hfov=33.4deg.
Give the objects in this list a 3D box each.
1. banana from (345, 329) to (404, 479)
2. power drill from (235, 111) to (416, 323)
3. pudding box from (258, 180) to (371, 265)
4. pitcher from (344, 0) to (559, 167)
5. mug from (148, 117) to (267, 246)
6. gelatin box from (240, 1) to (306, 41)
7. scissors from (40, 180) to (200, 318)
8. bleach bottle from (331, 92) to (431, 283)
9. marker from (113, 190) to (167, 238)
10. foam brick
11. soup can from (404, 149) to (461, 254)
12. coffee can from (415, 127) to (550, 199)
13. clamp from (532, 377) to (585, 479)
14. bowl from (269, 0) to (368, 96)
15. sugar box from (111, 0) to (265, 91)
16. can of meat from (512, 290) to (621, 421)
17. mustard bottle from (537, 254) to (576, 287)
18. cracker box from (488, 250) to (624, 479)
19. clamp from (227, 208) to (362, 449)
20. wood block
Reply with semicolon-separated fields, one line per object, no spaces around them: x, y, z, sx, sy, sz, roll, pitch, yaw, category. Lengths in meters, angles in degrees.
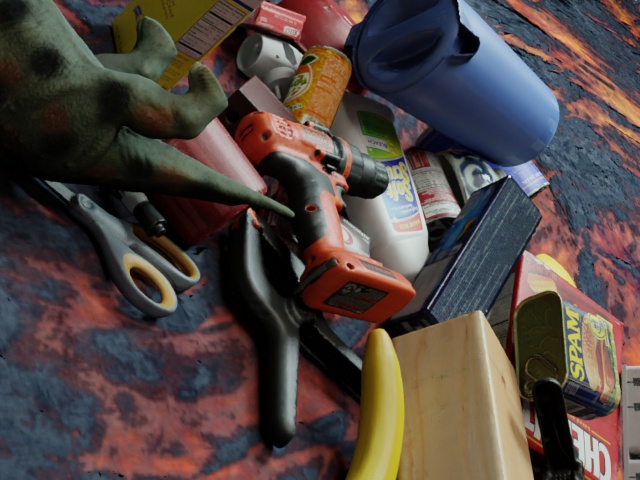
0.037;0.160;0.823;0.069;0.037;0.197;60;35;-34;banana
0.018;-0.020;0.944;0.184;0.057;0.188;15;42;-43;power drill
-0.006;0.001;0.982;0.113;0.039;0.090;39;31;-19;pudding box
0.148;-0.173;1.158;0.242;0.145;0.149;27;35;-45;pitcher
-0.096;-0.051;0.878;0.081;0.093;0.117;53;12;-4;mug
-0.071;-0.240;1.140;0.089;0.030;0.073;23;9;39;gelatin box
-0.171;-0.008;0.786;0.201;0.016;0.096;33;28;-27;scissors
0.068;-0.034;1.105;0.102;0.068;0.251;14;47;-46;bleach bottle
-0.157;-0.048;0.832;0.121;0.020;0.020;50;27;20;marker
-0.061;-0.109;1.022;0.078;0.053;0.051;46;29;-6;foam brick
0.115;-0.041;1.171;0.068;0.069;0.102;21;39;-41;soup can
0.199;-0.094;1.312;0.140;0.103;0.102;55;29;8;coffee can
0.205;0.207;0.902;0.171;0.039;0.120;61;33;-45;clamp
0.015;-0.233;1.231;0.162;0.055;0.162;43;14;-14;bowl
-0.111;-0.211;0.943;0.048;0.176;0.093;20;40;-42;sugar box
0.227;0.109;0.982;0.083;0.058;0.102;25;54;-33;can of meat
0.237;0.077;1.209;0.191;0.058;0.096;-18;80;-59;mustard bottle
0.223;0.138;1.055;0.164;0.072;0.213;35;48;-24;cracker box
-0.028;0.071;0.874;0.164;0.036;0.210;-11;68;-58;clamp
0.118;0.170;0.879;0.090;0.090;0.206;57;22;-34;wood block
